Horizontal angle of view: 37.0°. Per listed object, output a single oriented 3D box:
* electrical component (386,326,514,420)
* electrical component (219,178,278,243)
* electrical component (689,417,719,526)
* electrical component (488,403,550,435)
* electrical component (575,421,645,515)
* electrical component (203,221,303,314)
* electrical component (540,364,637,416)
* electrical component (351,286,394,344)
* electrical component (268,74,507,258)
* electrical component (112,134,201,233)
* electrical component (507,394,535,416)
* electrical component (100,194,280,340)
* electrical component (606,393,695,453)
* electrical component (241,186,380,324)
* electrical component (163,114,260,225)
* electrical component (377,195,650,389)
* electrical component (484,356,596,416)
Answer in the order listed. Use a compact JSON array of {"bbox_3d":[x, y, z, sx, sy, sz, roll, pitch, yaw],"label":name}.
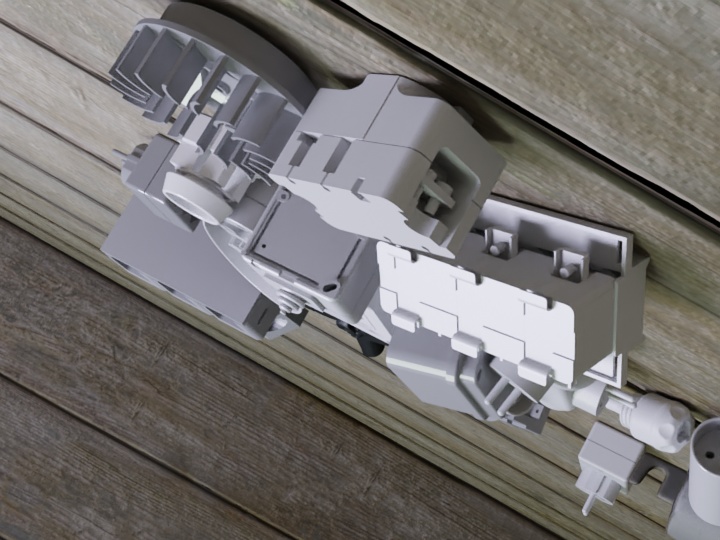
[{"bbox_3d":[0.067,0.046,0.694,0.057,0.078,0.113,12,164,22],"label":"electrical component"},{"bbox_3d":[-0.066,-0.043,0.728,0.055,0.047,0.055,29,170,6],"label":"electrical component"},{"bbox_3d":[0.256,0.134,0.701,0.079,0.044,0.077,4,146,19],"label":"electrical component"},{"bbox_3d":[0.134,0.117,0.959,0.055,0.048,0.066,27,172,-30],"label":"electrical component"},{"bbox_3d":[0.220,0.187,0.975,0.047,0.075,0.083,26,169,21],"label":"electrical component"},{"bbox_3d":[-0.072,-0.019,0.812,0.099,0.064,0.099,29,170,6],"label":"electrical component"},{"bbox_3d":[0.146,0.071,0.711,0.079,0.043,0.077,25,169,24],"label":"electrical component"},{"bbox_3d":[0.000,0.000,0.729,0.078,0.057,0.113,26,169,19],"label":"electrical component"},{"bbox_3d":[0.013,-0.048,0.471,0.050,0.055,0.089,38,167,-37],"label":"electrical component"},{"bbox_3d":[-0.159,-0.074,0.836,0.077,0.047,0.065,26,169,18],"label":"electrical component"},{"bbox_3d":[0.098,0.083,0.895,0.079,0.044,0.077,36,168,-33],"label":"electrical component"},{"bbox_3d":[-0.129,-0.014,0.920,0.150,0.089,0.061,26,169,20],"label":"electrical component"},{"bbox_3d":[0.196,0.100,0.739,0.061,0.035,0.035,22,168,46],"label":"electrical component"},{"bbox_3d":[-0.016,-0.015,0.591,0.062,0.096,0.061,25,170,20],"label":"electrical component"},{"bbox_3d":[-0.095,-0.063,0.689,0.066,0.055,0.048,24,168,28],"label":"electrical component"},{"bbox_3d":[0.071,0.009,0.527,0.121,0.063,0.078,20,126,41],"label":"electrical component"},{"bbox_3d":[0.103,0.052,0.636,0.044,0.079,0.077,37,177,42],"label":"electrical component"}]
